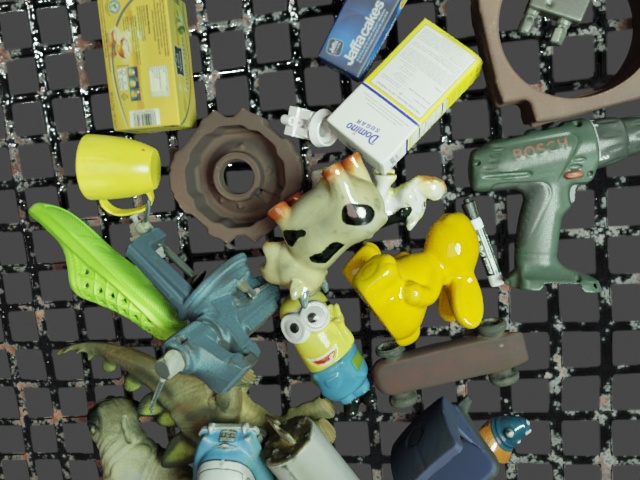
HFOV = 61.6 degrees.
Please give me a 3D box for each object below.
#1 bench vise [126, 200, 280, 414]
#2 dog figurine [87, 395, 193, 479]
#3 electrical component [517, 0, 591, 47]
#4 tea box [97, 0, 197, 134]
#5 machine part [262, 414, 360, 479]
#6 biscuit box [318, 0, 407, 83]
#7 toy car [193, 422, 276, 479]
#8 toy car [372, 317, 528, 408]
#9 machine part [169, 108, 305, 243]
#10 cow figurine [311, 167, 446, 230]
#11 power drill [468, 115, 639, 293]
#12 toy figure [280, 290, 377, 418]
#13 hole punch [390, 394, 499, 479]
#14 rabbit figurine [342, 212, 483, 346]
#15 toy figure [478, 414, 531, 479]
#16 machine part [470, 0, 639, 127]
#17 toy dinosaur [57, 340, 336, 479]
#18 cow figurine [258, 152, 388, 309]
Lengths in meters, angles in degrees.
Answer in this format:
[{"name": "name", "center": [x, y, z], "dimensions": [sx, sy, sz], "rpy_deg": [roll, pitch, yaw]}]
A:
[{"name": "bench vise", "center": [-0.165, 0.071, 0.680], "dimensions": [0.241, 0.223, 0.129], "rpy_deg": [44, 134, 6]}, {"name": "dog figurine", "center": [-0.247, 0.319, 0.793], "dimensions": [0.172, 0.121, 0.190], "rpy_deg": [-3, 79, -24]}, {"name": "electrical component", "center": [0.252, -0.257, 0.569], "dimensions": [0.063, 0.021, 0.094], "rpy_deg": [22, 102, 6]}, {"name": "tea box", "center": [-0.226, -0.231, 0.713], "dimensions": [0.098, 0.068, 0.169], "rpy_deg": [-1, 97, 9]}, {"name": "machine part", "center": [0.005, 0.305, 0.672], "dimensions": [0.079, 0.079, 0.243], "rpy_deg": [-32, 107, 12]}, {"name": "biscuit box", "center": [0.073, -0.297, 0.659], "dimensions": [0.063, 0.059, 0.202], "rpy_deg": [30, 102, 4]}, {"name": "toy car", "center": [-0.110, 0.312, 0.671], "dimensions": [0.109, 0.103, 0.161], "rpy_deg": [1, 113, 4]}, {"name": "toy car", "center": [0.169, 0.161, 0.715], "dimensions": [0.202, 0.053, 0.089], "rpy_deg": [-17, 96, 8]}, {"name": "machine part", "center": [-0.108, -0.085, 0.723], "dimensions": [0.179, 0.056, 0.179], "rpy_deg": [1, 99, 8]}, {"name": "cow figurine", "center": [0.074, -0.045, 0.692], "dimensions": [0.167, 0.068, 0.098], "rpy_deg": [6, 105, 12]}, {"name": "power drill", "center": [0.301, -0.041, 0.651], "dimensions": [0.232, 0.086, 0.207], "rpy_deg": [-2, 102, 11]}, {"name": "toy figure", "center": [0.008, 0.149, 0.727], "dimensions": [0.082, 0.089, 0.180], "rpy_deg": [-36, 102, -16]}, {"name": "hole punch", "center": [0.147, 0.272, 0.696], "dimensions": [0.092, 0.116, 0.142], "rpy_deg": [29, 107, -31]}, {"name": "rabbit figurine", "center": [0.137, 0.045, 0.677], "dimensions": [0.173, 0.122, 0.162], "rpy_deg": [-42, 93, -6]}, {"name": "toy figure", "center": [0.220, 0.288, 0.722], "dimensions": [0.058, 0.064, 0.154], "rpy_deg": [37, 103, 17]}, {"name": "machine part", "center": [0.287, -0.245, 0.620], "dimensions": [0.202, 0.087, 0.200], "rpy_deg": [-14, 96, 12]}, {"name": "toy dinosaur", "center": [-0.144, 0.241, 0.751], "dimensions": [0.471, 0.105, 0.198], "rpy_deg": [35, 102, 2]}, {"name": "cow figurine", "center": [-0.001, -0.002, 0.653], "dimensions": [0.195, 0.085, 0.127], "rpy_deg": [-35, 88, 33]}]
